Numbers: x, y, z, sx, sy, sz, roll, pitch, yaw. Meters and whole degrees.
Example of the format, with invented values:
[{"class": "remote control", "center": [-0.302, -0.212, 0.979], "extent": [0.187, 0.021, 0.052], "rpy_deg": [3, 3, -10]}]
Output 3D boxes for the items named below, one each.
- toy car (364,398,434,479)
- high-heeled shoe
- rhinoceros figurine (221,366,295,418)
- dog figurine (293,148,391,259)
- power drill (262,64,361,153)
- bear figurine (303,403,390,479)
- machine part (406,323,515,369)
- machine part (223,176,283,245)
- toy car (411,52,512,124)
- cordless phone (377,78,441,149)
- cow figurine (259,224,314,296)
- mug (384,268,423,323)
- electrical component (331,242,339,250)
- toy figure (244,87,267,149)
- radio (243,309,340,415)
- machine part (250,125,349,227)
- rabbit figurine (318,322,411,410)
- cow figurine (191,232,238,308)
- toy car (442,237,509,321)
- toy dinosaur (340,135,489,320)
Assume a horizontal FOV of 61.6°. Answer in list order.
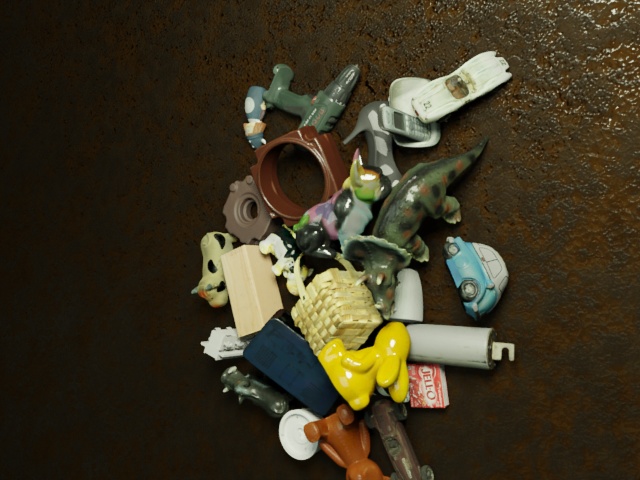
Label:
[{"class": "toy car", "center": [0.159, 0.424, 1.094], "extent": [0.089, 0.053, 0.202], "rpy_deg": [-25, 80, 27]}, {"class": "high-heeled shoe", "center": [0.159, -0.179, 1.153], "extent": [0.145, 0.086, 0.249], "rpy_deg": [-39, 87, -13]}, {"class": "rhinoceros figurine", "center": [-0.151, 0.365, 1.283], "extent": [0.191, 0.112, 0.073], "rpy_deg": [24, 103, 25]}, {"class": "dog figurine", "center": [0.044, -0.075, 1.104], "extent": [0.192, 0.108, 0.219], "rpy_deg": [8, 116, 7]}, {"class": "power drill", "center": [-0.027, -0.339, 1.270], "extent": [0.207, 0.086, 0.232], "rpy_deg": [36, 109, 22]}, {"class": "bear figurine", "center": [0.064, 0.456, 1.123], "extent": [0.120, 0.131, 0.196], "rpy_deg": [-28, 64, 8]}, {"class": "machine part", "center": [0.251, 0.203, 1.041], "extent": [0.243, 0.079, 0.079], "rpy_deg": [-3, 85, 34]}, {"class": "machine part", "center": [-0.168, -0.074, 1.355], "extent": [0.180, 0.056, 0.179], "rpy_deg": [-1, 88, 34]}, {"class": "toy car", "center": [0.272, -0.293, 1.033], "extent": [0.202, 0.056, 0.073], "rpy_deg": [-30, 78, -1]}, {"class": "cordless phone", "center": [0.161, -0.260, 1.067], "extent": [0.089, 0.184, 0.146], "rpy_deg": [-7, 84, 38]}, {"class": "cow figurine", "center": [-0.066, 0.046, 1.275], "extent": [0.098, 0.068, 0.167], "rpy_deg": [-42, 66, 18]}, {"class": "mug", "center": [0.163, 0.110, 1.094], "extent": [0.081, 0.109, 0.107], "rpy_deg": [-8, 70, 40]}, {"class": "electrical component", "center": [-0.003, -0.004, 1.226], "extent": [0.063, 0.094, 0.021], "rpy_deg": [-28, 30, 29]}, {"class": "toy figure", "center": [-0.165, -0.309, 1.370], "extent": [0.064, 0.058, 0.154], "rpy_deg": [-170, 84, -72]}, {"class": "radio", "center": [-0.043, 0.265, 1.190], "extent": [0.230, 0.073, 0.131], "rpy_deg": [36, 107, 4]}, {"class": "machine part", "center": [-0.046, -0.143, 1.222], "extent": [0.201, 0.087, 0.201], "rpy_deg": [-18, 99, 31]}, {"class": "rabbit figurine", "center": [0.104, 0.229, 1.022], "extent": [0.173, 0.121, 0.163], "rpy_deg": [-40, 36, 2]}, {"class": "cow figurine", "center": [-0.264, 0.075, 1.368], "extent": [0.086, 0.127, 0.195], "rpy_deg": [-14, 77, 36]}, {"class": "toy car", "center": [0.299, 0.064, 1.013], "extent": [0.103, 0.109, 0.162], "rpy_deg": [-19, 63, 8]}, {"class": "toy dinosaur", "center": [0.175, -0.058, 1.006], "extent": [0.131, 0.192, 0.404], "rpy_deg": [31, 94, 26]}]
